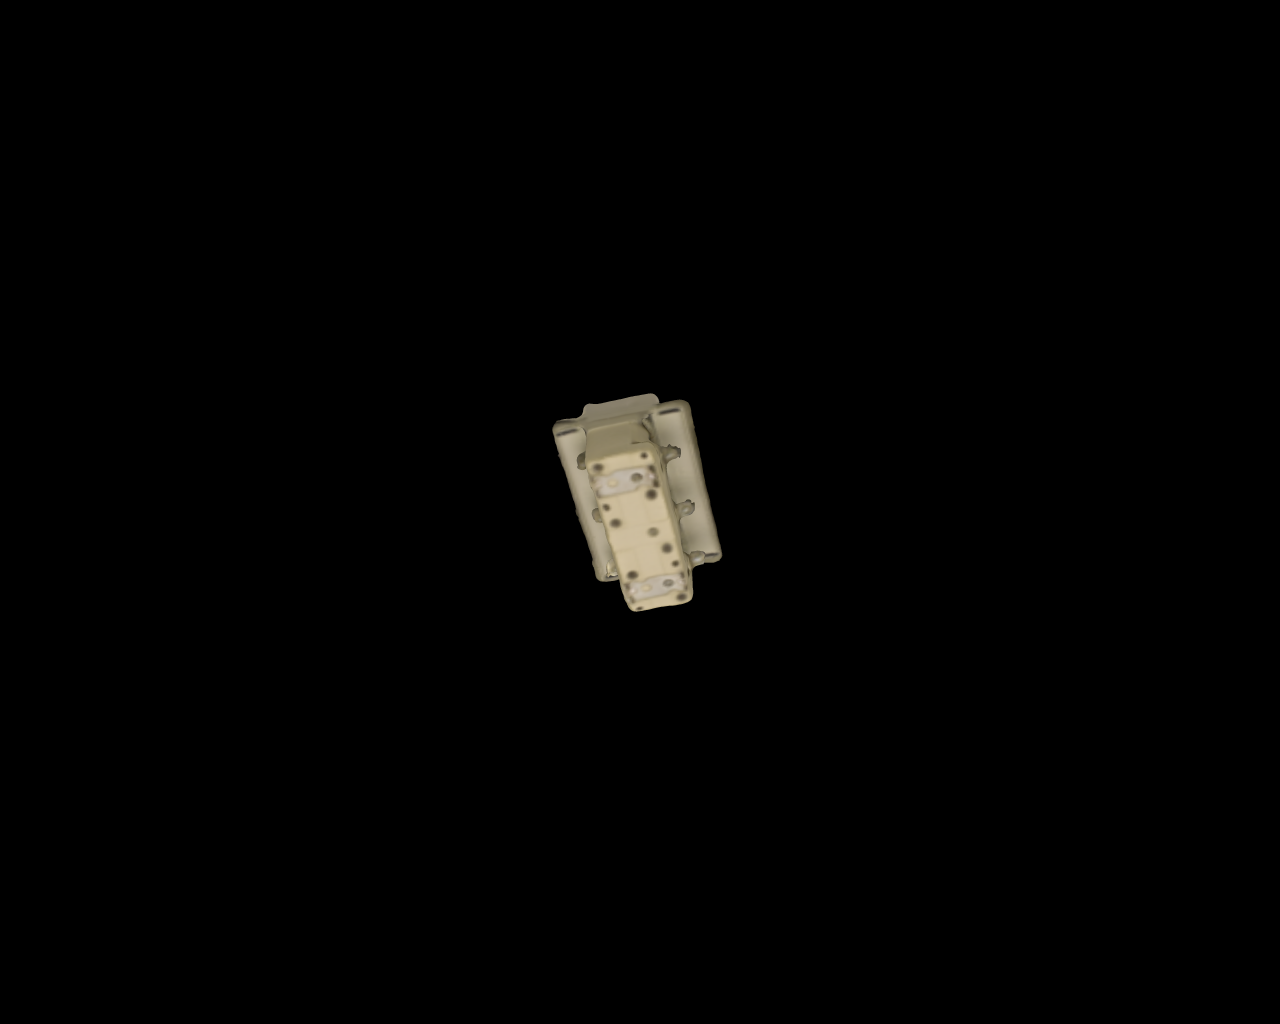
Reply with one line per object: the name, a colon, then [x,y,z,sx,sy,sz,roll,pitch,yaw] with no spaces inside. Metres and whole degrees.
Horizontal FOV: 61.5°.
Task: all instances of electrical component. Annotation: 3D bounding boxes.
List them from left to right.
electrical component: [0.001,-0.003,0.650,0.079,0.121,0.063,-9,36,7]
